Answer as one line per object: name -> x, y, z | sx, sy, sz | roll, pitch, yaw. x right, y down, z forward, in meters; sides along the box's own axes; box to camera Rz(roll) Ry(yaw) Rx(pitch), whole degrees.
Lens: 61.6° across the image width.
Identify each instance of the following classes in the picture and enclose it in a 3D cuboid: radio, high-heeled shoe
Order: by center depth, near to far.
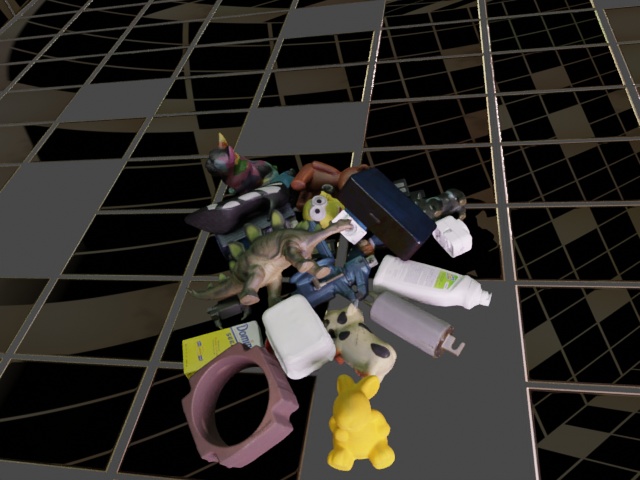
radio -> 0.162, -0.067, 1.277 | 0.230, 0.073, 0.131 | 45, 37, 10
high-heeled shoe -> -0.201, -0.092, 1.318 | 0.249, 0.086, 0.145 | 0, 45, 8

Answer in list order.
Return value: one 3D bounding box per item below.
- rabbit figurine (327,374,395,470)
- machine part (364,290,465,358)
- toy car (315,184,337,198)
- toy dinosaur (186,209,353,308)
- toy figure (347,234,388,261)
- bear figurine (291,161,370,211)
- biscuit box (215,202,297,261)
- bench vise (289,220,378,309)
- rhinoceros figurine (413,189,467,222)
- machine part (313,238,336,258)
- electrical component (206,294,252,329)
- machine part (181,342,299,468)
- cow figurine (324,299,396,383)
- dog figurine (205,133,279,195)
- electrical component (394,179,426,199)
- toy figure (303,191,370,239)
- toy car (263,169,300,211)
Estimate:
rabbit figurine -> 0.072, 0.323, 0.982 | 0.122, 0.173, 0.162 | -2, 52, 17
machine part -> 0.194, 0.178, 1.151 | 0.243, 0.079, 0.079 | 29, 60, 32
toy car -> 0.087, -0.099, 1.405 | 0.202, 0.089, 0.053 | 5, 40, 3
toy dinosaur -> -0.131, 0.057, 1.216 | 0.471, 0.105, 0.199 | -30, 51, 19
toy figure -> 0.135, 0.009, 1.337 | 0.154, 0.064, 0.057 | -24, 92, -9
bear figurine -> 0.037, -0.145, 1.460 | 0.196, 0.120, 0.132 | 12, 52, 17
biscuit box -> -0.157, -0.024, 1.339 | 0.203, 0.059, 0.063 | -25, 50, -11
bench vise -> 0.010, 0.047, 1.255 | 0.224, 0.128, 0.240 | -32, 75, 16
rhinoceros figurine -> 0.282, -0.082, 1.372 | 0.190, 0.073, 0.112 | -18, 48, -4
machine part -> -0.003, -0.004, 1.394 | 0.084, 0.039, 0.139 | -19, 48, 5
electrical component -> -0.215, 0.171, 1.281 | 0.102, 0.045, 0.078 | -23, 19, -11
machine part -> -0.157, 0.323, 1.061 | 0.201, 0.087, 0.201 | -36, 54, 2
cow figurine -> 0.080, 0.211, 1.144 | 0.127, 0.085, 0.195 | -42, 50, -16
dog figurine -> -0.217, -0.207, 1.508 | 0.191, 0.219, 0.109 | -26, 51, -10
electrical component -> 0.222, -0.122, 1.442 | 0.119, 0.047, 0.075 | -10, 47, 7
toy figure -> 0.045, -0.055, 1.361 | 0.180, 0.089, 0.082 | 13, 46, -11
toy car -> -0.120, -0.127, 1.485 | 0.103, 0.109, 0.162 | 3, 46, 21
